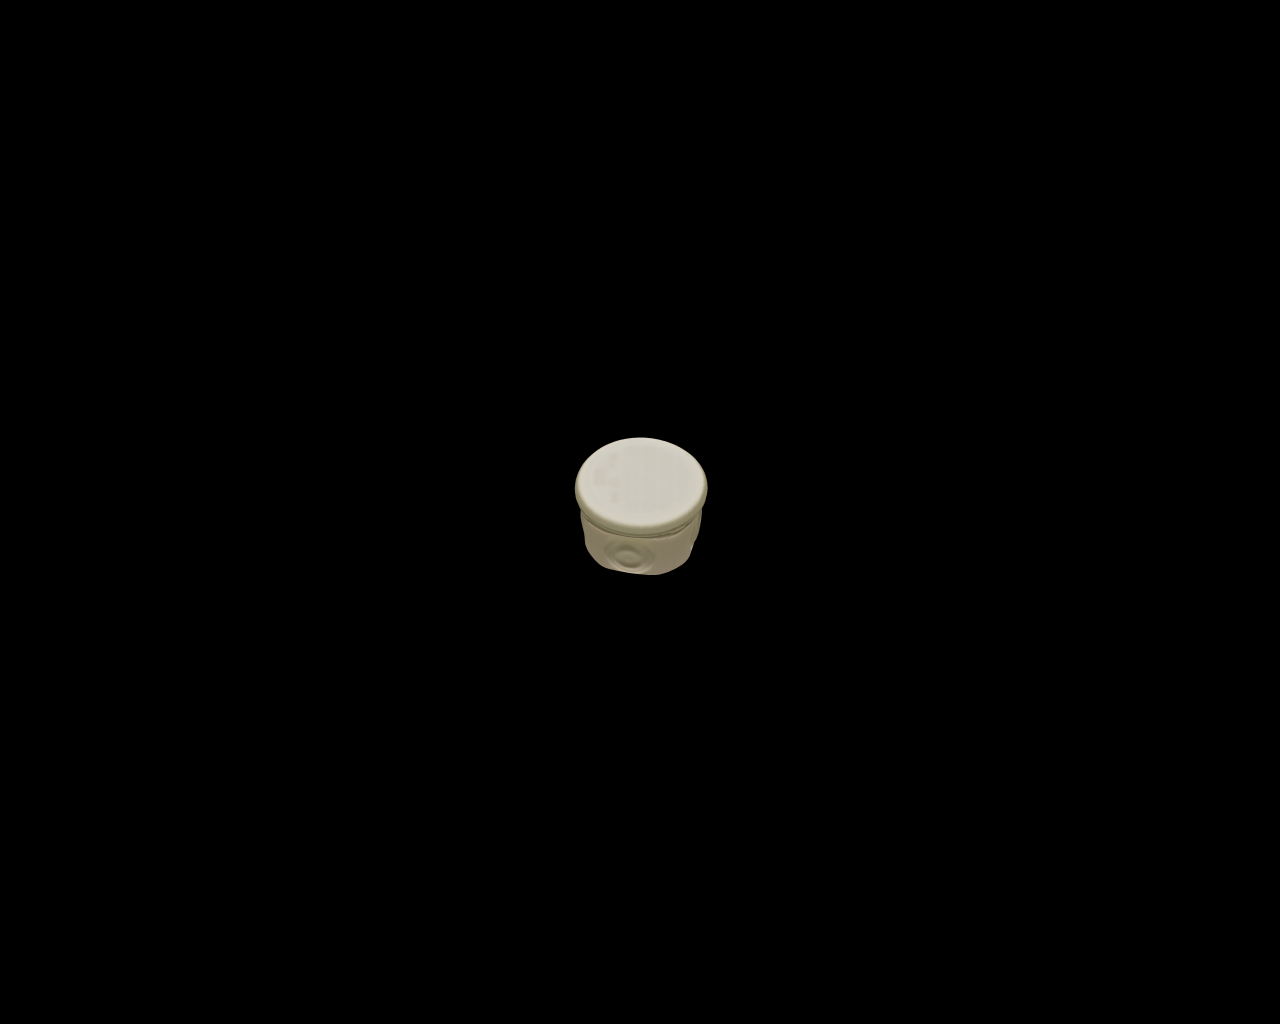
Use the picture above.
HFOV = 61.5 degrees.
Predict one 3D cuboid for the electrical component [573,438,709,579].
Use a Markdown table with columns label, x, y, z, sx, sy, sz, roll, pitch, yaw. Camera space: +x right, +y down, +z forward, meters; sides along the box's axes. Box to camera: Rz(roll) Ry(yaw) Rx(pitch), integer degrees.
| label | x | y | z | sx | sy | sz | roll | pitch | yaw |
| --- | --- | --- | --- | --- | --- | --- | --- | --- | --- |
| electrical component | 0.001 | -0.003 | 0.650 | 0.080 | 0.080 | 0.050 | 0 | -44 | 0 |
